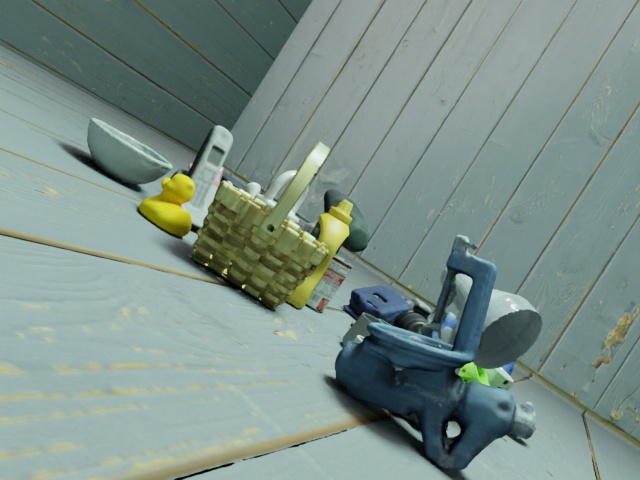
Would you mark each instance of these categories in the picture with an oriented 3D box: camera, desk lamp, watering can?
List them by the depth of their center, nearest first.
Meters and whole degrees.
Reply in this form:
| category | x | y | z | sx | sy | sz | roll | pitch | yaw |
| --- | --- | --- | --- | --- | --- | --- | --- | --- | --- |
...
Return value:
| category | x | y | z | sx | sy | sz | roll | pitch | yaw |
| --- | --- | --- | --- | --- | --- | --- | --- | --- | --- |
| desk lamp | 0.214 | 0.148 | 0.906 | 0.118 | 0.213 | 0.202 | 30 | 4 | -36 |
| watering can | -0.096 | -0.053 | 1.109 | 0.172 | 0.194 | 0.101 | 33 | 3 | 15 |
| camera | 0.198 | 0.180 | 1.295 | 0.143 | 0.101 | 0.136 | 32 | 3 | -9 |

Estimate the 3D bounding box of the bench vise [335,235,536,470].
| category | x | y | z | sx | sy | sz | roll | pitch | yaw |
| --- | --- | --- | --- | --- | --- | --- | --- | --- | --- |
| bench vise | 0.150 | 0.119 | 0.634 | 0.207 | 0.219 | 0.121 | 33 | 3 | 0 |

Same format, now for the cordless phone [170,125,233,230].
| category | x | y | z | sx | sy | sz | roll | pitch | yaw |
| --- | --- | --- | --- | --- | --- | --- | --- | --- | --- |
| cordless phone | -0.192 | -0.105 | 1.046 | 0.093 | 0.185 | 0.148 | 34 | 3 | 31 |

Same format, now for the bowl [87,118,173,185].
| category | x | y | z | sx | sy | sz | roll | pitch | yaw |
| --- | --- | --- | --- | --- | --- | --- | --- | --- | --- |
| bowl | -0.364 | -0.151 | 1.062 | 0.167 | 0.074 | 0.167 | 33 | 3 | -2 |

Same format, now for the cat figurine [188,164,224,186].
| category | x | y | z | sx | sy | sz | roll | pitch | yaw |
| --- | --- | --- | --- | --- | --- | --- | --- | --- | --- |
| cat figurine | -0.232 | -0.102 | 1.211 | 0.127 | 0.117 | 0.067 | 33 | 3 | 14 |

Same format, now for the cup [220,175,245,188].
| category | x | y | z | sx | sy | sz | roll | pitch | yaw |
| --- | --- | --- | --- | --- | --- | --- | --- | --- | --- |
| cup | -0.226 | -0.101 | 1.490 | 0.118 | 0.095 | 0.091 | 30 | 4 | -46 |

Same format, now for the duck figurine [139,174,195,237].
| category | x | y | z | sx | sy | sz | roll | pitch | yaw |
| --- | --- | --- | --- | --- | --- | --- | --- | --- | --- |
| duck figurine | -0.229 | -0.061 | 0.904 | 0.104 | 0.086 | 0.078 | 35 | 4 | 39 |

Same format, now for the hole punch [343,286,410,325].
| category | x | y | z | sx | sy | sz | roll | pitch | yaw |
| --- | --- | --- | --- | --- | --- | --- | --- | --- | --- |
| hole punch | 0.122 | 0.142 | 1.215 | 0.108 | 0.091 | 0.101 | 35 | 4 | 43 |

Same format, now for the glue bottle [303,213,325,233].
| category | x | y | z | sx | sy | sz | roll | pitch | yaw |
| --- | --- | --- | --- | --- | --- | --- | --- | --- | --- |
| glue bottle | -0.020 | -0.002 | 1.288 | 0.078 | 0.173 | 0.037 | 31 | 4 | -35 |

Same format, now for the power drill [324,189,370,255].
| category | x | y | z | sx | sy | sz | roll | pitch | yaw |
| --- | --- | --- | --- | --- | --- | --- | --- | --- | --- |
| power drill | 0.011 | 0.004 | 1.156 | 0.076 | 0.208 | 0.229 | 31 | 3 | -26 |

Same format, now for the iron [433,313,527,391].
| category | x | y | z | sx | sy | sz | roll | pitch | yaw |
| --- | --- | --- | --- | --- | --- | --- | --- | --- | --- |
| iron | 0.355 | 0.252 | 1.366 | 0.257 | 0.141 | 0.119 | 34 | 3 | 18 |
